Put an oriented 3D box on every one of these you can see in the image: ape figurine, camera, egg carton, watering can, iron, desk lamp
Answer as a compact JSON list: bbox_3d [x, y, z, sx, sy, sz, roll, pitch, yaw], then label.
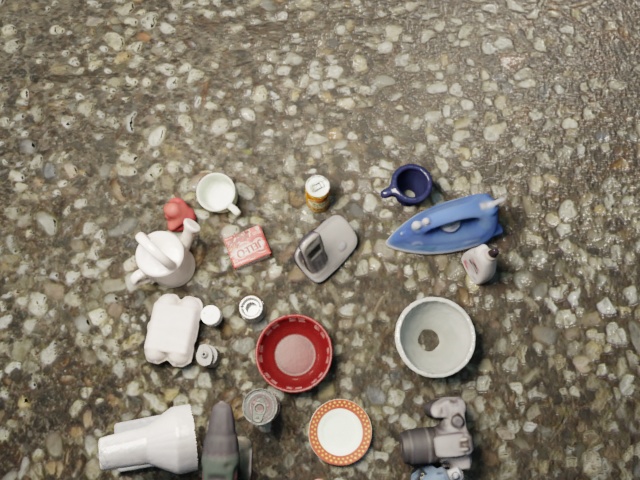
[{"bbox_3d":[-0.318,-0.059,1.269,0.076,0.092,0.078,20,75,6],"label":"ape figurine"},{"bbox_3d":[0.228,0.391,1.140,0.137,0.101,0.143,-5,74,-2],"label":"camera"},{"bbox_3d":[-0.309,0.190,1.210,0.107,0.069,0.150,8,74,2],"label":"egg carton"},{"bbox_3d":[-0.325,0.026,1.192,0.101,0.194,0.173,23,75,6],"label":"watering can"},{"bbox_3d":[0.273,-0.038,1.241,0.258,0.141,0.118,-15,75,-5],"label":"iron"},{"bbox_3d":[-0.314,0.386,1.079,0.203,0.213,0.118,-10,74,-3],"label":"desk lamp"}]

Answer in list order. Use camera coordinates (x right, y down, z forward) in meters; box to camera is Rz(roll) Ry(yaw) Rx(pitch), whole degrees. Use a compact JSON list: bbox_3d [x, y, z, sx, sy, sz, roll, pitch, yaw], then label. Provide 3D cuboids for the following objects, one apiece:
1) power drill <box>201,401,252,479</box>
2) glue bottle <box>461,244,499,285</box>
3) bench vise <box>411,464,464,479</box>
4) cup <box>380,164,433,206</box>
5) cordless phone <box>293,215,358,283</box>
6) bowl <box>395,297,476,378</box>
[{"bbox_3d":[-0.177,0.421,1.072,0.075,0.208,0.229,0,74,0],"label":"power drill"},{"bbox_3d":[0.344,0.043,1.202,0.037,0.173,0.078,-28,76,-8],"label":"glue bottle"},{"bbox_3d":[0.169,0.479,1.052,0.121,0.220,0.207,39,78,10],"label":"bench vise"},{"bbox_3d":[0.188,-0.108,1.285,0.118,0.095,0.091,-21,75,-6],"label":"cup"},{"bbox_3d":[0.011,0.004,1.205,0.094,0.185,0.148,40,78,10],"label":"cordless phone"},{"bbox_3d":[0.237,0.207,1.206,0.167,0.075,0.167,0,74,0],"label":"bowl"}]
